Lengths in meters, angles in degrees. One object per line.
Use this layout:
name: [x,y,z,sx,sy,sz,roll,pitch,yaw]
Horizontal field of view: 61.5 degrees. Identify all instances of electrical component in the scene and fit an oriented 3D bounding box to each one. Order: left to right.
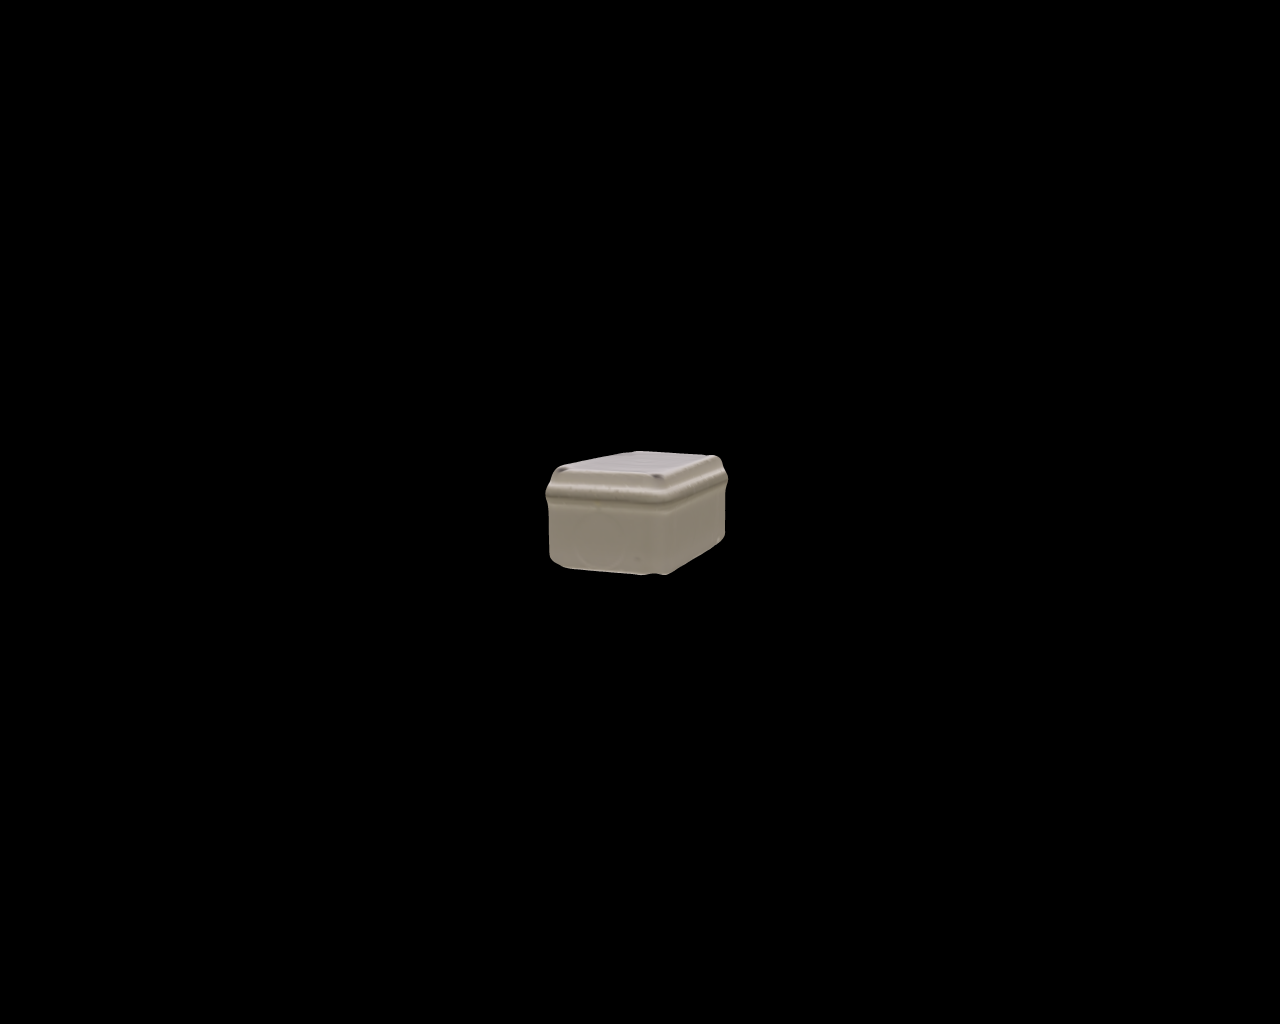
electrical component: [0.001,-0.003,0.650,0.078,0.057,0.113,4,10,23]
